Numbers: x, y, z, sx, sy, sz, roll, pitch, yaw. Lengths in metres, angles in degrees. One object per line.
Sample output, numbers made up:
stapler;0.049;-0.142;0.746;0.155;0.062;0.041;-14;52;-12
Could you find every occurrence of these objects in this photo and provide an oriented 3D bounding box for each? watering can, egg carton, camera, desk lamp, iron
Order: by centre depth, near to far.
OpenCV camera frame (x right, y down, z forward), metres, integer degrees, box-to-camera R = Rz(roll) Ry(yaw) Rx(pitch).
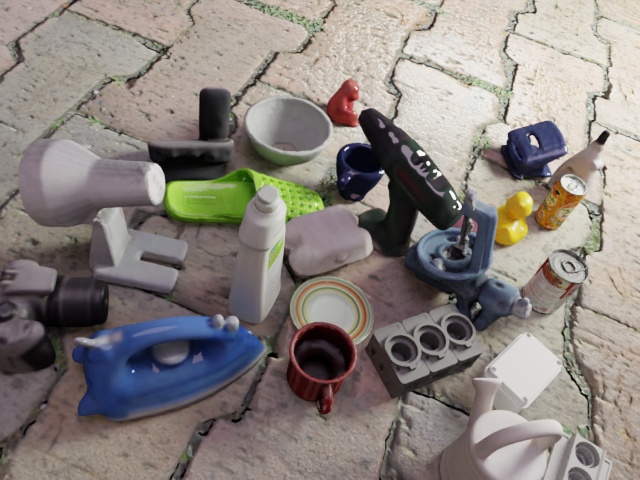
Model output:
watering can;0.224;0.259;0.716;0.101;0.194;0.172;-18;58;-25
iron;-0.188;0.140;0.748;0.259;0.141;0.118;-10;55;-20
camera;-0.362;0.092;0.771;0.137;0.101;0.143;2;52;-12
desk lamp;-0.298;-0.039;0.817;0.203;0.213;0.118;11;50;-4
egg carton;0.009;0.003;0.949;0.151;0.069;0.107;-18;58;-25

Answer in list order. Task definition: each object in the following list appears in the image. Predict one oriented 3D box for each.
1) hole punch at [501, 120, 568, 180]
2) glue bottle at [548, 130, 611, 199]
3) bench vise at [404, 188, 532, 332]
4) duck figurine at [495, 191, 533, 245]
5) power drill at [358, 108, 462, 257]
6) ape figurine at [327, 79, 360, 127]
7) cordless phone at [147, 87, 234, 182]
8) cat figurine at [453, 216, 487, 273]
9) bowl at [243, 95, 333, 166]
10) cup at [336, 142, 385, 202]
hole punch;0.443;-0.190;1.190;0.101;0.091;0.108;0;52;-13
glue bottle;0.516;-0.146;1.120;0.037;0.173;0.078;-18;58;-25
bench vise;0.248;0.026;0.890;0.207;0.220;0.122;25;51;8
duck figurine;0.359;-0.048;1.061;0.077;0.086;0.105;29;51;10
power drill;0.126;-0.079;0.951;0.076;0.208;0.229;-32;65;-32
ape figurine;0.056;-0.287;1.176;0.076;0.092;0.078;18;50;2
cordless phone;-0.218;-0.190;0.974;0.148;0.185;0.094;-7;54;-18
cat figurine;0.259;0.003;0.977;0.067;0.118;0.127;-3;53;-15
bowl;-0.063;-0.195;1.086;0.167;0.075;0.167;7;51;-8
cup;0.060;-0.107;1.032;0.091;0.095;0.118;33;52;13
